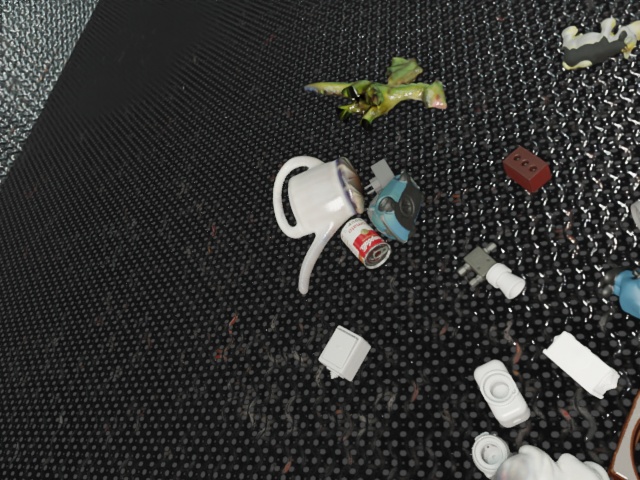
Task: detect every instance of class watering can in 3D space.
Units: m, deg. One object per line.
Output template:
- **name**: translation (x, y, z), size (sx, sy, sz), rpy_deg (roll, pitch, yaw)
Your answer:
- **watering can**: translation (0.004, -0.061, 1.217), size (0.223, 0.102, 0.354), rpy_deg (-21, 64, 14)

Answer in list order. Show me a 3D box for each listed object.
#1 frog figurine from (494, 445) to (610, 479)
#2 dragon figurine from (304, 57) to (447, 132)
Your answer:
- **frog figurine**: translation (0.334, 0.358, 0.741), size (0.161, 0.120, 0.138), rpy_deg (-24, 78, -29)
- **dragon figurine**: translation (0.161, -0.418, 1.389), size (0.245, 0.119, 0.416), rpy_deg (-37, 48, -20)
